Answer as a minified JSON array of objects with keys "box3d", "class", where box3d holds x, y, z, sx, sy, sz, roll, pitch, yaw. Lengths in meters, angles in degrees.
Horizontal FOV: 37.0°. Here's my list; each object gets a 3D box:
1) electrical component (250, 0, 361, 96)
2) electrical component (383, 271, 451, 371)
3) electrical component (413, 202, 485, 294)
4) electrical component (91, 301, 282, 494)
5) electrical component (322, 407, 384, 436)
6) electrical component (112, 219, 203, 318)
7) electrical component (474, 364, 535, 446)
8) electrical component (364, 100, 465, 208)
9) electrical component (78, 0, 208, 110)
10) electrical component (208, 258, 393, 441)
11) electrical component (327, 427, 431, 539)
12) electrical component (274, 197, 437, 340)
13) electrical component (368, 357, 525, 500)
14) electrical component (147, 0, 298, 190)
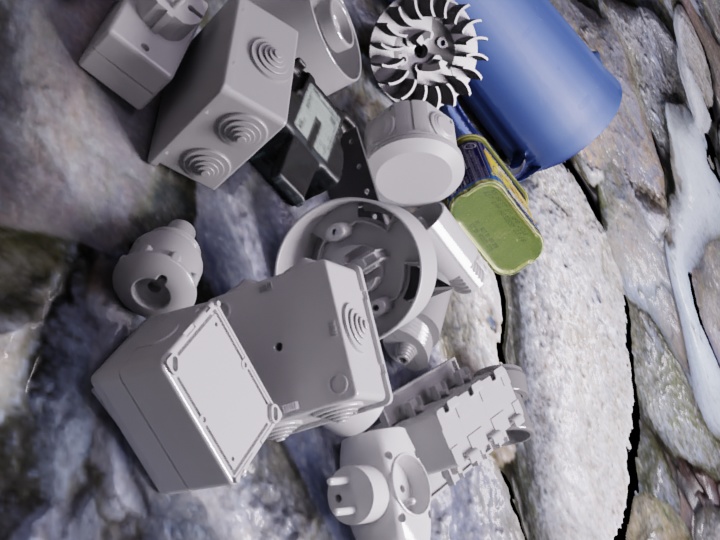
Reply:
[{"box3d":[-0.042,-0.179,0.826,0.099,0.064,0.099,53,28,-44],"class":"electrical component"},{"box3d":[0.040,0.039,0.806,0.043,0.043,0.081,50,36,-25],"class":"electrical component"},{"box3d":[0.074,-0.012,0.886,0.081,0.043,0.043,50,36,-25],"class":"electrical component"},{"box3d":[-0.092,0.075,0.581,0.096,0.061,0.061,64,32,-20],"class":"electrical component"},{"box3d":[-0.015,0.075,0.694,0.047,0.055,0.055,43,39,-38],"class":"electrical component"},{"box3d":[-0.111,-0.005,0.615,0.048,0.048,0.062,50,29,-25],"class":"electrical component"},{"box3d":[0.115,0.109,0.870,0.045,0.045,0.055,27,49,-45],"class":"electrical component"},{"box3d":[0.041,-0.091,0.855,0.080,0.080,0.051,36,38,-39],"class":"electrical component"},{"box3d":[-0.121,-0.155,0.656,0.047,0.076,0.083,37,42,-23],"class":"electrical component"},{"box3d":[-0.038,0.047,0.638,0.048,0.100,0.099,20,54,-65],"class":"electrical component"},{"box3d":[0.006,0.143,0.691,0.079,0.044,0.077,11,62,-53],"class":"electrical component"},{"box3d":[0.000,0.000,0.726,0.064,0.099,0.099,-11,79,-63],"class":"electrical component"},{"box3d":[0.067,0.111,0.781,0.121,0.063,0.078,-20,87,-58],"class":"electrical component"},{"box3d":[-0.083,-0.109,0.669,0.048,0.100,0.099,27,48,-29],"class":"electrical component"}]
